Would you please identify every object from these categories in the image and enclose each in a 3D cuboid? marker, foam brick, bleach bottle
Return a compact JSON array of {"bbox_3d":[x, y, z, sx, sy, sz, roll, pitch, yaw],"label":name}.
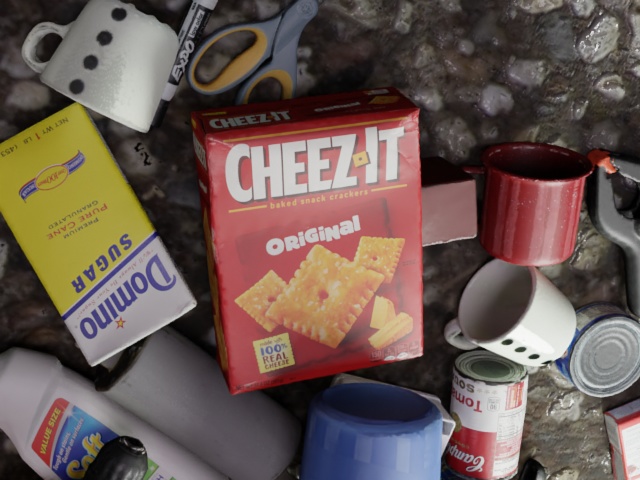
[{"bbox_3d":[-0.108,-0.138,0.813,0.020,0.020,0.121,21,105,-22],"label":"marker"},{"bbox_3d":[0.091,-0.033,0.880,0.053,0.078,0.051,-9,110,-13],"label":"foam brick"},{"bbox_3d":[-0.197,0.172,0.882,0.250,0.068,0.102,39,98,-22],"label":"bleach bottle"}]

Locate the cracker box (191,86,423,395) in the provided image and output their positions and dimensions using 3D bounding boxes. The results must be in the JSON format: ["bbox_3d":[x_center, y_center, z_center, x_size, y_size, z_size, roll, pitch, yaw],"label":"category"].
[{"bbox_3d":[-0.005,0.001,0.825,0.164,0.072,0.214,-9,114,-13],"label":"cracker box"}]

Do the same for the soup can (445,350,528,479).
[{"bbox_3d":[0.152,0.160,0.974,0.068,0.068,0.102,-3,110,-15],"label":"soup can"}]

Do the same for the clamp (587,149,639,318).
[{"bbox_3d":[0.305,-0.021,0.967,0.120,0.039,0.171,-34,115,-3],"label":"clamp"}]

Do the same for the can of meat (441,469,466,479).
[{"bbox_3d":[0.133,0.268,0.971,0.057,0.084,0.102,-2,102,-13],"label":"can of meat"}]

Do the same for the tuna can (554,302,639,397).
[{"bbox_3d":[0.265,0.104,1.005,0.086,0.034,0.086,-5,111,-14],"label":"tuna can"}]

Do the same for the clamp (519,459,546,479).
[{"bbox_3d":[0.176,0.323,1.058,0.164,0.036,0.210,-28,111,-4],"label":"clamp"}]

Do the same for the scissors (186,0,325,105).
[{"bbox_3d":[-0.009,-0.161,0.837,0.201,0.016,0.096,-31,113,-2],"label":"scissors"}]

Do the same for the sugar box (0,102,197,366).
[{"bbox_3d":[-0.174,-0.004,0.801,0.093,0.048,0.176,-30,92,-4],"label":"sugar box"}]

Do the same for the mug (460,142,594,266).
[{"bbox_3d":[0.167,-0.032,0.904,0.117,0.093,0.081,8,115,13],"label":"mug"}]

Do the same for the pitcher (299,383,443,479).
[{"bbox_3d":[0.042,0.245,0.880,0.145,0.149,0.243,4,101,-4],"label":"pitcher"}]

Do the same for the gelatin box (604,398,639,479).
[{"bbox_3d":[0.326,0.200,1.060,0.073,0.030,0.089,-19,113,-10],"label":"gelatin box"}]

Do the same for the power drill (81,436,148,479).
[{"bbox_3d":[-0.245,0.201,0.824,0.187,0.057,0.184,28,102,-9],"label":"power drill"}]
